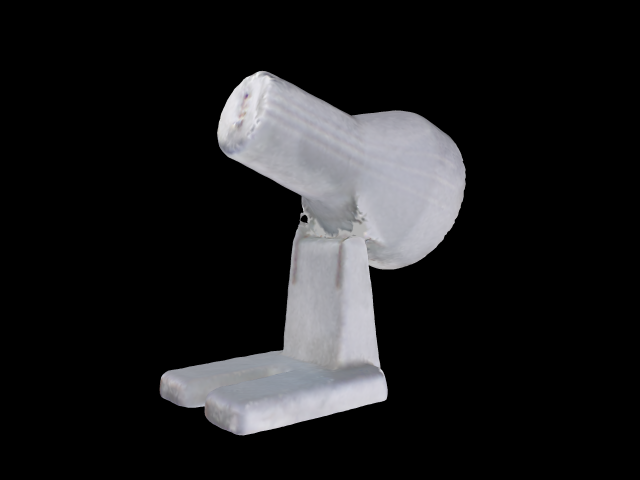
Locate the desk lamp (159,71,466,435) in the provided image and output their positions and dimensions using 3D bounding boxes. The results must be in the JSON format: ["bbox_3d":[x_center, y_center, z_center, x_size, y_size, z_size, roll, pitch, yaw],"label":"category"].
[{"bbox_3d":[0.004,0.001,0.400,0.204,0.213,0.117,0,0,-43],"label":"desk lamp"}]
